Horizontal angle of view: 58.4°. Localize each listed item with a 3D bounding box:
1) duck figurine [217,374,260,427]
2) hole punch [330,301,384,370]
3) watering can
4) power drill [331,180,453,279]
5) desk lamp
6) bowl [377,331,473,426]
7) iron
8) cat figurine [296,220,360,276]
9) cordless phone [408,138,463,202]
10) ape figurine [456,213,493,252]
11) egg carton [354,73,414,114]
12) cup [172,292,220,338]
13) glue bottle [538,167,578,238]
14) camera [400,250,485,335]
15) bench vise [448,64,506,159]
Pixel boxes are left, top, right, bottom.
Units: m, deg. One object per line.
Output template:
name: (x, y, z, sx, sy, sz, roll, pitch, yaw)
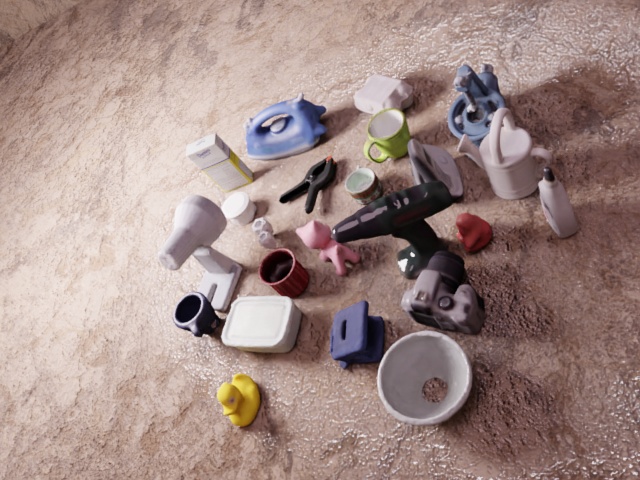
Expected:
duck figurine: (-0.172, 0.315, 1.155, 0.077, 0.086, 0.104, -17, 51, 20)
hole punch: (0.063, 0.183, 1.105, 0.101, 0.091, 0.108, -12, 53, 24)
watering can: (0.354, -0.171, 1.111, 0.172, 0.195, 0.101, -10, 54, 25)
power drill: (0.158, -0.014, 1.106, 0.229, 0.209, 0.075, -31, 48, 9)
desk lamp: (-0.275, 0.030, 1.331, 0.117, 0.214, 0.203, -1, 58, 30)
bowl: (0.188, 0.248, 0.995, 0.167, 0.075, 0.167, -16, 52, 21)
iron: (-0.115, -0.302, 1.519, 0.257, 0.142, 0.118, -17, 51, 20)
cat figurine: (0.011, 0.004, 1.243, 0.067, 0.118, 0.127, -48, 48, -7)
cordless phone: (0.224, -0.168, 1.192, 0.094, 0.186, 0.147, -22, 50, 16)
ape figurine: (0.291, -0.023, 1.113, 0.076, 0.092, 0.078, -3, 57, 29)
egg carton: (0.159, -0.359, 1.445, 0.149, 0.070, 0.107, 29, 76, 41)
cup: (-0.268, 0.185, 1.298, 0.091, 0.095, 0.117, -34, 48, 6)
glue bottle: (0.417, -0.076, 1.020, 0.037, 0.174, 0.078, -30, 48, 10)
camera: (0.233, 0.088, 1.063, 0.142, 0.101, 0.137, 9, 64, 35)
bench vise: (0.319, -0.303, 1.207, 0.121, 0.220, 0.207, -15, 52, 21)
